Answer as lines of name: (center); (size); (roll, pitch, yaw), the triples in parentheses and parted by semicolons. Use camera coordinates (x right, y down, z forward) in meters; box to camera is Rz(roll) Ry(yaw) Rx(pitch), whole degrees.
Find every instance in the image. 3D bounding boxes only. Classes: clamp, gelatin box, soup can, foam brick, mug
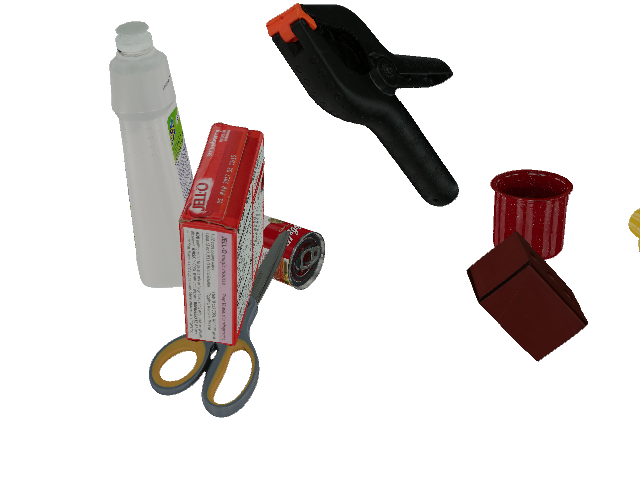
clamp: (0.036, -0.094, 0.701); (0.171, 0.120, 0.039); (19, -40, -40)
gelatin box: (-0.049, -0.003, 0.541); (0.030, 0.089, 0.073); (8, 46, 4)
soup can: (-0.055, 0.009, 1.216); (0.102, 0.068, 0.068); (19, 10, 31)
foam brick: (0.160, 0.044, 0.826); (0.051, 0.078, 0.053); (-40, 24, 16)
mug: (0.251, -0.032, 1.247); (0.093, 0.081, 0.117); (21, 33, 39)

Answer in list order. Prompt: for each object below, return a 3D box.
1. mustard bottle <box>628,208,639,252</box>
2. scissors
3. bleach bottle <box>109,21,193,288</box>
mustard bottle: (0.262, 0.025, 0.647); (0.096, 0.058, 0.192); (-21, 34, -23)
scissors: (-0.081, 0.062, 0.874); (0.096, 0.016, 0.201); (-2, 42, 7)
bleach bottle: (-0.152, -0.082, 0.979); (0.068, 0.251, 0.102); (-5, 35, 0)
